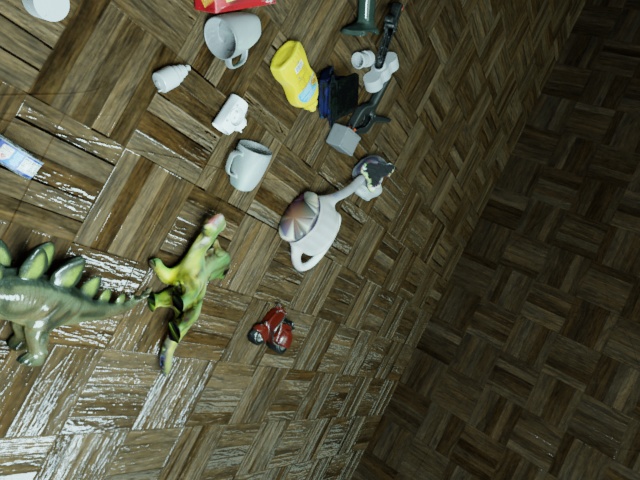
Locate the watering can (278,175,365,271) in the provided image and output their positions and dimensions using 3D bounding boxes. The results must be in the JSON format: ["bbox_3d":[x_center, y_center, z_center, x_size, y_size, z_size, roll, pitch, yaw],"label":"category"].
[{"bbox_3d":[0.005,-0.075,1.481,0.349,0.105,0.221,-61,147,-6],"label":"watering can"}]

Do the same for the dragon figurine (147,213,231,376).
[{"bbox_3d":[-0.282,0.112,1.204,0.246,0.123,0.401,-37,149,-50],"label":"dragon figurine"}]

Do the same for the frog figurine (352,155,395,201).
[{"bbox_3d":[0.157,-0.198,1.659,0.158,0.122,0.139,136,-22,-76],"label":"frog figurine"}]
